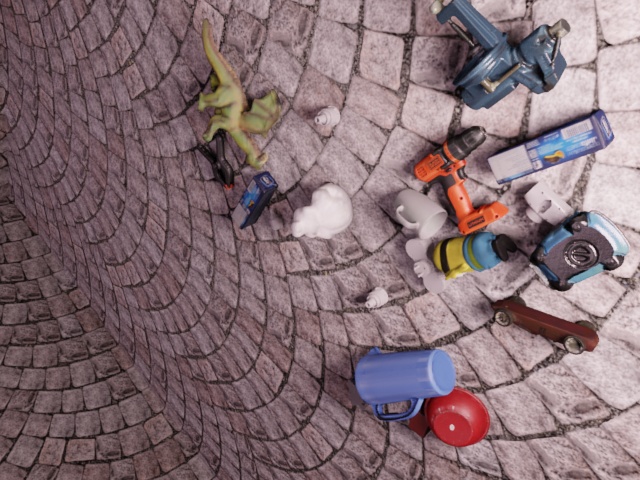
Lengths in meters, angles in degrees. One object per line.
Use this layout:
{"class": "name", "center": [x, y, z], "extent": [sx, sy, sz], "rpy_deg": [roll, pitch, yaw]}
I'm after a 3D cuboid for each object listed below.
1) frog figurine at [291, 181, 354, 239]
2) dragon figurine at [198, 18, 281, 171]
{"class": "frog figurine", "center": [0.004, -0.064, 1.275], "extent": [0.124, 0.162, 0.134], "rpy_deg": [25, 127, 31]}
{"class": "dragon figurine", "center": [-0.208, -0.377, 1.395], "extent": [0.243, 0.124, 0.402], "rpy_deg": [12, 121, 21]}
